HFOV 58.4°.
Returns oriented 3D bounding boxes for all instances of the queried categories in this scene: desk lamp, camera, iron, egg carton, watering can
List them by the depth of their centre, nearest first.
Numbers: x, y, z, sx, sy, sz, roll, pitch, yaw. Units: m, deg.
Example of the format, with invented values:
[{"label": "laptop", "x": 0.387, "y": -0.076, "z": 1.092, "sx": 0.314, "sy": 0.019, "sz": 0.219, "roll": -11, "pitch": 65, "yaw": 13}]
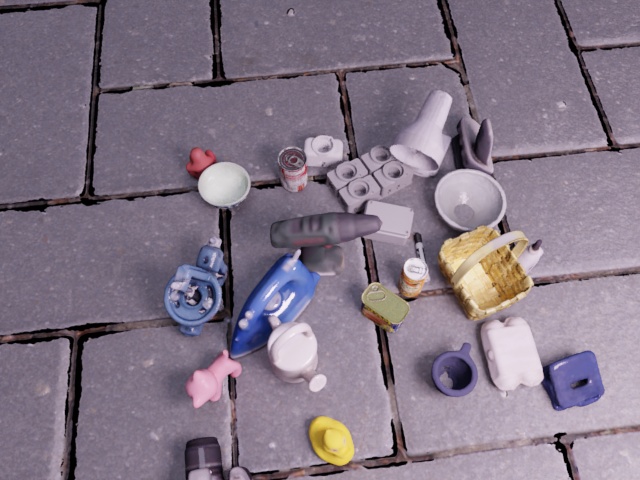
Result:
[{"label": "camera", "x": -0.203, "y": 0.443, "z": 1.081, "sx": 0.143, "sy": 0.101, "sz": 0.136, "roll": -9, "pitch": 65, "yaw": -4}, {"label": "watering can", "x": -0.049, "y": 0.219, "z": 1.136, "sx": 0.172, "sy": 0.194, "sz": 0.101, "roll": 31, "pitch": 68, "yaw": 13}, {"label": "egg carton", "x": 0.399, "y": 0.237, "z": 1.200, "sx": 0.107, "sy": 0.069, "sz": 0.150, "roll": -8, "pitch": 65, "yaw": -4}, {"label": "iron", "x": -0.110, "y": 0.132, "z": 1.206, "sx": 0.118, "sy": 0.141, "sz": 0.259, "roll": 33, "pitch": 69, "yaw": 14}, {"label": "desk lamp", "x": 0.245, "y": -0.236, "z": 1.342, "sx": 0.117, "sy": 0.213, "sz": 0.203, "roll": 23, "pitch": 67, "yaw": 10}]

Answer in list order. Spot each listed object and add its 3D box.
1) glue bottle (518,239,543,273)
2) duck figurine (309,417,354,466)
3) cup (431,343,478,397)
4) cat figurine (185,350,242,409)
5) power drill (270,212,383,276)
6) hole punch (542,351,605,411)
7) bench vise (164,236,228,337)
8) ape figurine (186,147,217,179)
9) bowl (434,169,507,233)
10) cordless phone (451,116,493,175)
[{"label": "glue bottle", "x": 0.446, "y": 0.039, "z": 1.236, "sx": 0.078, "sy": 0.173, "sz": 0.037, "roll": -32, "pitch": 69, "yaw": -14}, {"label": "duck figurine", "x": 0.023, "y": 0.388, "z": 1.117, "sx": 0.077, "sy": 0.086, "sz": 0.104, "roll": -39, "pitch": 71, "yaw": -17}, {"label": "cup", "x": 0.271, "y": 0.269, "z": 1.170, "sx": 0.091, "sy": 0.095, "sz": 0.118, "roll": 26, "pitch": 67, "yaw": 11}, {"label": "cat figurine", "x": -0.221, "y": 0.276, "z": 1.150, "sx": 0.067, "sy": 0.118, "sz": 0.128, "roll": 32, "pitch": 69, "yaw": 14}, {"label": "power drill", "x": 0.011, "y": 0.004, "z": 1.230, "sx": 0.229, "sy": 0.208, "sz": 0.075, "roll": -2, "pitch": 65, "yaw": -1}, {"label": "hole punch", "x": 0.519, "y": 0.287, "z": 1.165, "sx": 0.109, "sy": 0.091, "sz": 0.101, "roll": -17, "pitch": 66, "yaw": -8}, {"label": "bench vise", "x": -0.266, "y": 0.077, "z": 1.187, "sx": 0.121, "sy": 0.220, "sz": 0.207, "roll": -3, "pitch": 65, "yaw": -1}, {"label": "ape figurine", "x": -0.289, "y": -0.191, "z": 1.384, "sx": 0.078, "sy": 0.092, "sz": 0.076, "roll": -21, "pitch": 67, "yaw": -10}, {"label": "bowl", "x": 0.346, "y": -0.080, "z": 1.346, "sx": 0.167, "sy": 0.075, "sz": 0.167, "roll": 0, "pitch": 65, "yaw": 0}, {"label": "cordless phone", "x": 0.380, "y": -0.250, "z": 1.365, "sx": 0.094, "sy": 0.185, "sz": 0.147, "roll": -6, "pitch": 65, "yaw": -3}]
